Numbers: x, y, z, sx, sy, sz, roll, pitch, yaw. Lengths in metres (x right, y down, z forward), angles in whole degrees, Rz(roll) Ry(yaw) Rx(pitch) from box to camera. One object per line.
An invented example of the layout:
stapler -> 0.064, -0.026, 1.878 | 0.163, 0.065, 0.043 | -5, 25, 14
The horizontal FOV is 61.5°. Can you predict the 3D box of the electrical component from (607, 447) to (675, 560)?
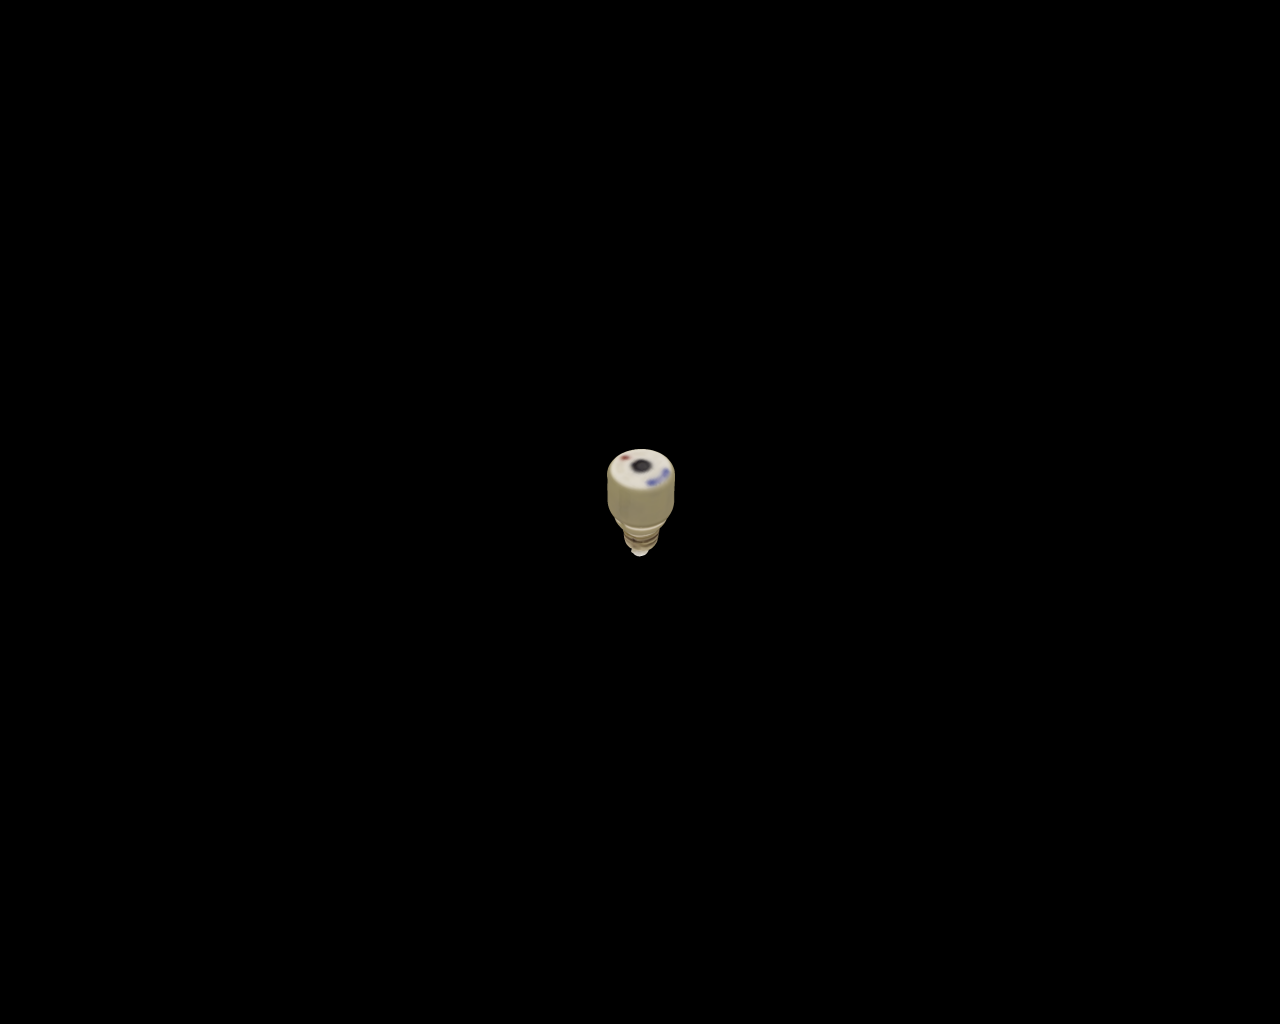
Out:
electrical component -> 0.001, -0.003, 0.650 | 0.040, 0.078, 0.040 | 0, 43, 0
